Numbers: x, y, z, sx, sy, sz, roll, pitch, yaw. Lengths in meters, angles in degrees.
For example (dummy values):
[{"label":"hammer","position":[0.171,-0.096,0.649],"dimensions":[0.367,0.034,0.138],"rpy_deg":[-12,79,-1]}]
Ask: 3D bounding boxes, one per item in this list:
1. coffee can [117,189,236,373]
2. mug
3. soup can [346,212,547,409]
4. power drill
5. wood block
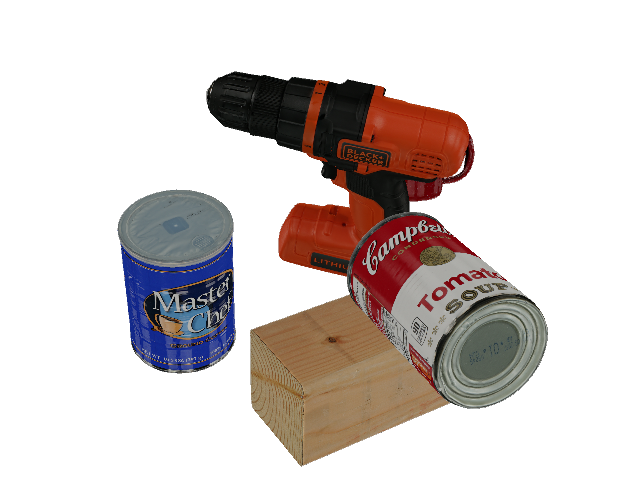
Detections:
[{"label":"coffee can","position":[-0.131,0.039,0.993],"dimensions":[0.103,0.140,0.103],"rpy_deg":[1,40,-1]},{"label":"mug","position":[0.092,-0.085,1.050],"dimensions":[0.117,0.081,0.093],"rpy_deg":[2,14,7]},{"label":"soup can","position":[0.066,0.036,0.575],"dimensions":[0.068,0.068,0.102],"rpy_deg":[0,25,-27]},{"label":"power drill","position":[0.007,-0.046,0.796],"dimensions":[0.184,0.057,0.188],"rpy_deg":[14,-31,6]},{"label":"wood block","position":[0.050,0.102,0.930],"dimensions":[0.205,0.090,0.091],"rpy_deg":[-17,37,-26]}]
